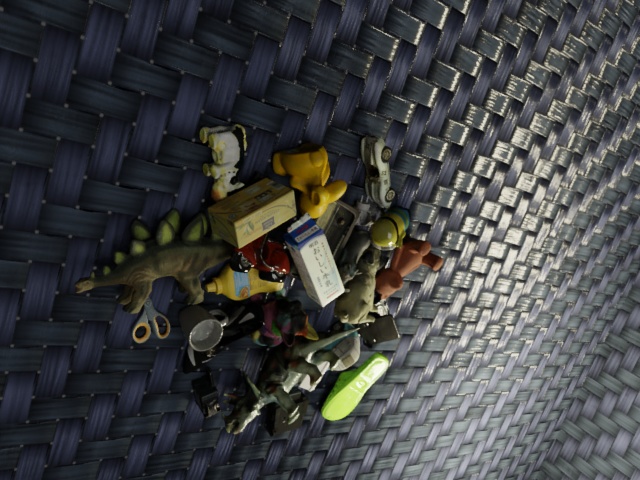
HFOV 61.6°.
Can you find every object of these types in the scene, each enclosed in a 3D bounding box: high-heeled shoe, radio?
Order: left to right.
[{"bbox_3d":[-0.228,0.248,1.290,0.086,0.145,0.248,37,87,-39],"label":"high-heeled shoe"},{"bbox_3d":[-0.003,-0.004,1.372,0.131,0.073,0.229,22,100,-39],"label":"radio"}]

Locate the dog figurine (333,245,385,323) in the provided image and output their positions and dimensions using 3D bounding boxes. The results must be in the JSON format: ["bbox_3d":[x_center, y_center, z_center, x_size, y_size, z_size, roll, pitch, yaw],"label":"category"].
[{"bbox_3d":[0.104,0.116,1.461,0.172,0.121,0.190,-51,149,-67],"label":"dog figurine"}]

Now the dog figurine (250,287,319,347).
[{"bbox_3d":[-0.093,0.215,1.322,0.108,0.219,0.191,-5,114,-30],"label":"dog figurine"}]

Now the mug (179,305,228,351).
[{"bbox_3d":[-0.276,0.190,1.254,0.109,0.107,0.080,-31,127,-25],"label":"mug"}]

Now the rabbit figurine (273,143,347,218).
[{"bbox_3d":[-0.013,-0.130,1.247,0.122,0.163,0.173,-22,118,-37],"label":"rabbit figurine"}]

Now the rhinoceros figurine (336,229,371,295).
[{"bbox_3d":[0.074,0.057,1.433,0.073,0.112,0.190,34,82,-42],"label":"rhinoceros figurine"}]

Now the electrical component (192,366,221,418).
[{"bbox_3d":[-0.289,0.380,1.357,0.048,0.075,0.119,-19,126,-27],"label":"electrical component"}]

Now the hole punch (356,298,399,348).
[{"bbox_3d":[0.168,0.245,1.617,0.116,0.092,0.142,-17,129,8],"label":"hole punch"}]

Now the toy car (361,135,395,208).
[{"bbox_3d":[0.149,-0.174,1.397,0.056,0.074,0.201,-26,124,-27],"label":"toy car"}]

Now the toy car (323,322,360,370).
[{"bbox_3d":[0.059,0.319,1.554,0.162,0.103,0.109,-39,127,-16],"label":"toy car"}]

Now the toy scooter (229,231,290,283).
[{"bbox_3d":[-0.129,0.021,1.237,0.183,0.075,0.135,26,70,-52],"label":"toy scooter"}]

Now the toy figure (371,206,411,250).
[{"bbox_3d":[0.191,-0.040,1.451,0.180,0.082,0.089,-47,122,-47],"label":"toy figure"}]

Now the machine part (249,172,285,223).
[{"bbox_3d":[-0.120,-0.097,1.271,0.138,0.039,0.084,40,82,-39],"label":"machine part"}]

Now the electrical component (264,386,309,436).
[{"bbox_3d":[-0.097,0.489,1.556,0.115,0.058,0.134,-7,116,-34],"label":"electrical component"}]

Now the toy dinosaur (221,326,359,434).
[{"bbox_3d":[-0.086,0.334,1.398,0.405,0.192,0.131,-51,163,-4],"label":"toy dinosaur"}]

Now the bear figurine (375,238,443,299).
[{"bbox_3d":[0.239,0.089,1.555,0.196,0.132,0.120,-51,126,-12],"label":"bear figurine"}]

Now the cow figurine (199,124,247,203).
[{"bbox_3d":[-0.201,-0.164,1.165,0.098,0.068,0.167,-19,123,-33],"label":"cow figurine"}]

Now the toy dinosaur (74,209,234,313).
[{"bbox_3d":[-0.296,0.037,1.171,0.471,0.105,0.198,-12,114,-43],"label":"toy dinosaur"}]

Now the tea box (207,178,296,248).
[{"bbox_3d":[-0.144,-0.061,1.161,0.169,0.098,0.068,-33,133,-32],"label":"tea box"}]
